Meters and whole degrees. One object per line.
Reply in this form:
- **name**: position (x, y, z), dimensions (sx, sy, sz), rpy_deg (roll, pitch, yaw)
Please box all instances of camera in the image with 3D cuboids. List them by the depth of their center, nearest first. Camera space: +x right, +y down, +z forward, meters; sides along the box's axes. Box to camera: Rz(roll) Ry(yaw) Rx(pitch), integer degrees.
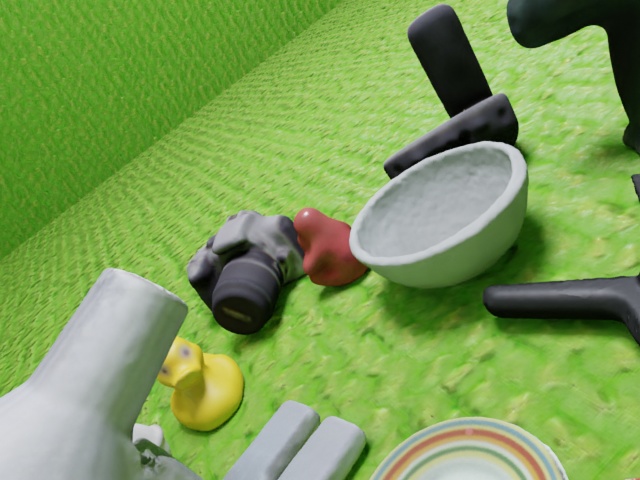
- **camera**: position (-0.095, 0.040, 0.657), dimensions (0.143, 0.101, 0.137), rpy_deg (-24, 27, 23)

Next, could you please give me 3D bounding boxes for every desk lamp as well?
- **desk lamp**: position (-0.107, 0.136, 0.366), dimensions (0.117, 0.214, 0.203), rpy_deg (0, 42, 51)

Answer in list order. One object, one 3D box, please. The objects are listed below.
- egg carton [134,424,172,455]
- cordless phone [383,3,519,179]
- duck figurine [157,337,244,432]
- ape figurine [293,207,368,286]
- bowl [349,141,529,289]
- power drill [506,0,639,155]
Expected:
- **egg carton**: position (-0.177, 0.226, 0.470), dimensions (0.107, 0.069, 0.150), rpy_deg (-31, 25, 10)
- **cordless phone**: position (0.117, -0.135, 0.598), dimensions (0.147, 0.185, 0.094), rpy_deg (-31, 25, 10)
- **duck figurine**: position (-0.129, 0.129, 0.562), dimensions (0.077, 0.086, 0.104), rpy_deg (-41, 25, -11)
- **ape figurine**: position (0.006, 0.002, 0.607), dimensions (0.078, 0.092, 0.076), rpy_deg (-45, 27, -20)
- **bowl**: position (0.114, -0.010, 0.513), dimensions (0.167, 0.075, 0.167), rpy_deg (-28, 26, 15)
- **power drill**: position (0.274, -0.175, 0.442), dimensions (0.228, 0.209, 0.076), rpy_deg (-11, 35, 42)
